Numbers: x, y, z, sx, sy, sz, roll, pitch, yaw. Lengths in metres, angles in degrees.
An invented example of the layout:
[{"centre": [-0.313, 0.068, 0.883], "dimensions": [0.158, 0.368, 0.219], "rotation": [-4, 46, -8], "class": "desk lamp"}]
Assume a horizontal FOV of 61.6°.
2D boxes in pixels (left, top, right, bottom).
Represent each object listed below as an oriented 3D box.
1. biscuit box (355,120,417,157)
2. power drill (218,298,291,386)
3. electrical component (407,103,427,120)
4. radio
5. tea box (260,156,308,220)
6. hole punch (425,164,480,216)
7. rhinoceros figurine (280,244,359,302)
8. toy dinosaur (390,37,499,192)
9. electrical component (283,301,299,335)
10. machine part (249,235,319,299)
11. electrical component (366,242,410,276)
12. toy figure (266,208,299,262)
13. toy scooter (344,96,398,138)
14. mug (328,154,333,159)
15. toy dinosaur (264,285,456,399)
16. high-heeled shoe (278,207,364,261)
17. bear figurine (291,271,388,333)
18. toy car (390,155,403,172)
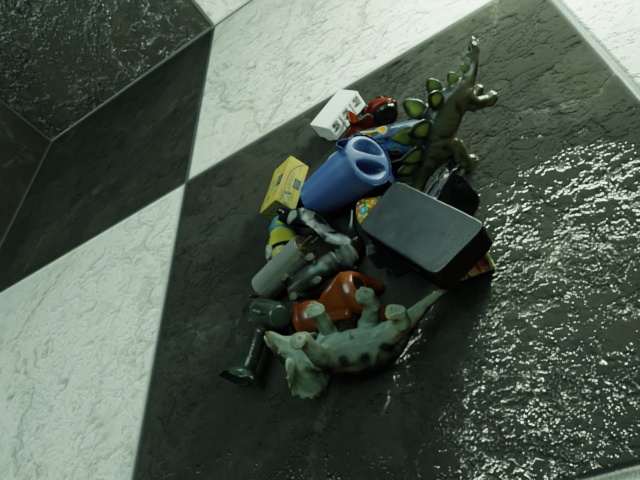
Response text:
[{"centre": [0.177, -0.251, 1.350], "dimensions": [0.203, 0.059, 0.063], "rotation": [-5, 42, 34], "class": "biscuit box"}, {"centre": [-0.156, 0.232, 1.250], "dimensions": [0.232, 0.086, 0.207], "rotation": [-20, 38, 56], "class": "power drill"}, {"centre": [0.276, -0.306, 1.391], "dimensions": [0.102, 0.078, 0.045], "rotation": [-39, 14, -4], "class": "electrical component"}, {"centre": [0.193, -0.011, 1.018], "dimensions": [0.131, 0.073, 0.230], "rotation": [-48, 44, -7], "class": "radio"}, {"centre": [-0.102, -0.144, 1.539], "dimensions": [0.098, 0.068, 0.170], "rotation": [-36, 31, 48], "class": "tea box"}, {"centre": [0.266, -0.085, 1.164], "dimensions": [0.142, 0.115, 0.092], "rotation": [-53, 32, -13], "class": "hole punch"}, {"centre": [0.001, 0.076, 1.223], "dimensions": [0.190, 0.112, 0.073], "rotation": [-35, 65, 16], "class": "rhinoceros figurine"}, {"centre": [0.263, -0.227, 1.225], "dimensions": [0.105, 0.198, 0.470], "rotation": [42, 119, 62], "class": "toy dinosaur"}, {"centre": [-0.062, 0.184, 1.266], "dimensions": [0.063, 0.021, 0.094], "rotation": [-34, 39, 11], "class": "electrical component"}, {"centre": [-0.088, 0.070, 1.319], "dimensions": [0.243, 0.079, 0.079], "rotation": [-45, 36, 24], "class": "machine part"}, {"centre": [0.169, 0.016, 1.148], "dimensions": [0.134, 0.114, 0.058], "rotation": [-23, 40, 23], "class": "electrical component"}, {"centre": [-0.094, -0.006, 1.421], "dimensions": [0.089, 0.082, 0.180], "rotation": [-18, 42, 27], "class": "toy figure"}, {"centre": [0.134, -0.352, 1.546], "dimensions": [0.184, 0.075, 0.135], "rotation": [-38, 38, 14], "class": "toy scooter"}, {"centre": [0.063, -0.199, 1.470], "dimensions": [0.107, 0.080, 0.109], "rotation": [-2, 60, 53], "class": "mug"}, {"centre": [0.075, 0.201, 1.044], "dimensions": [0.405, 0.191, 0.131], "rotation": [-12, 40, 11], "class": "toy dinosaur"}, {"centre": [-0.003, -0.004, 1.328], "dimensions": [0.249, 0.086, 0.145], "rotation": [-2, 78, 33], "class": "high-heeled shoe"}, {"centre": [0.033, 0.156, 1.161], "dimensions": [0.196, 0.132, 0.120], "rotation": [-44, 34, 29], "class": "bear figurine"}, {"centre": [0.201, -0.200, 1.366], "dimensions": [0.202, 0.053, 0.089], "rotation": [-15, 41, 25], "class": "toy car"}]
